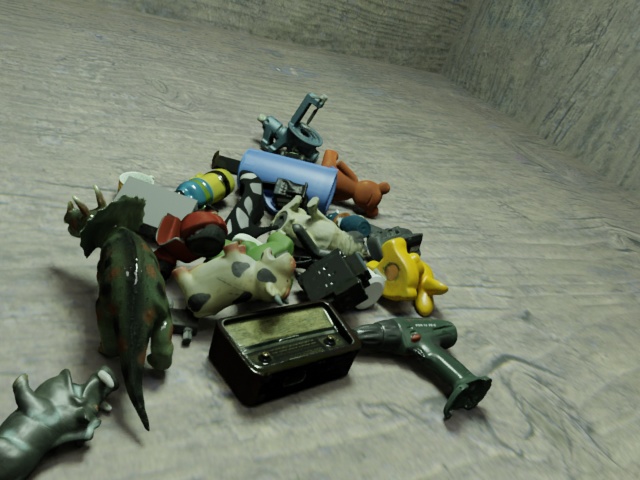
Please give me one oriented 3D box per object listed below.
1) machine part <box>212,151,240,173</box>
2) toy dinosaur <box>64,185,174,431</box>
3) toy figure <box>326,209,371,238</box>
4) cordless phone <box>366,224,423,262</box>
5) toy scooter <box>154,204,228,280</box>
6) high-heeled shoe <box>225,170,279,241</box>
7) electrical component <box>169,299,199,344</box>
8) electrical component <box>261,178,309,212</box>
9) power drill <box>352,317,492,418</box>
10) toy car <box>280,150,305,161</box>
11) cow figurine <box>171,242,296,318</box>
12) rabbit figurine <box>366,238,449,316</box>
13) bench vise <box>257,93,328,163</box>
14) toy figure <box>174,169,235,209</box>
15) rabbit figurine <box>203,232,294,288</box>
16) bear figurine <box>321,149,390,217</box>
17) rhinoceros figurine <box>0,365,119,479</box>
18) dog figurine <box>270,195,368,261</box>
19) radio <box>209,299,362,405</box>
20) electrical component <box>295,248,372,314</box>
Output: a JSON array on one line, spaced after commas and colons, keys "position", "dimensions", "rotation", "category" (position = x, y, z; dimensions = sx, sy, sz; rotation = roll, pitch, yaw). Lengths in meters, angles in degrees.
[{"position": [-0.223, -0.202, 1.456], "dimensions": [0.139, 0.039, 0.084], "rotation": [13, 38, -15], "category": "machine part"}, {"position": [-0.287, 0.064, 0.804], "dimensions": [0.131, 0.192, 0.405], "rotation": [-16, 40, -23], "category": "toy dinosaur"}, {"position": [0.062, -0.035, 1.302], "dimensions": [0.064, 0.057, 0.155], "rotation": [-18, 18, -27], "category": "toy figure"}, {"position": [0.144, 0.000, 1.314], "dimensions": [0.146, 0.088, 0.184], "rotation": [-13, 32, -42], "category": "cordless phone"}, {"position": [-0.246, -0.012, 0.988], "dimensions": [0.075, 0.184, 0.135], "rotation": [45, 25, -40], "category": "toy scooter"}, {"position": [-0.190, -0.072, 1.210], "dimensions": [0.145, 0.086, 0.249], "rotation": [-12, 44, -21], "category": "high-heeled shoe"}, {"position": [-0.237, 0.135, 0.901], "dimensions": [0.063, 0.021, 0.094], "rotation": [9, 32, -17], "category": "electrical component"}, {"position": [-0.087, -0.109, 1.258], "dimensions": [0.119, 0.074, 0.048], "rotation": [10, 64, 2], "category": "electrical component"}, {"position": [0.189, 0.218, 0.968], "dimensions": [0.232, 0.085, 0.208], "rotation": [-1, 28, -37], "category": "power drill"}, {"position": [-0.092, -0.202, 1.513], "dimensions": [0.074, 0.056, 0.202], "rotation": [14, 28, 2], "category": "toy car"}, {"position": [-0.133, 0.071, 0.897], "dimensions": [0.085, 0.195, 0.127], "rotation": [45, 22, -83], "category": "cow figurine"}, {"position": [0.202, 0.078, 1.170], "dimensions": [0.163, 0.122, 0.173], "rotation": [40, 17, 28], "category": "rabbit figurine"}, {"position": [-0.067, -0.347, 1.604], "dimensions": [0.224, 0.240, 0.129], "rotation": [43, 30, 8], "category": "bench vise"}, {"position": [-0.265, -0.108, 1.222], "dimensions": [0.089, 0.082, 0.180], "rotation": [-2, 17, 26], "category": "toy figure"}, {"position": [-0.156, 0.055, 1.025], "dimensions": [0.170, 0.121, 0.159], "rotation": [15, 32, 31], "category": "rabbit figurine"}, {"position": [0.085, -0.153, 1.473], "dimensions": [0.196, 0.120, 0.132], "rotation": [18, 26, -7], "category": "bear figurine"}, {"position": [-0.332, 0.218, 0.659], "dimensions": [0.112, 0.073, 0.190], "rotation": [25, 30, 12], "category": "rhinoceros figurine"}, {"position": [-0.003, 0.000, 1.221], "dimensions": [0.190, 0.121, 0.172], "rotation": [37, -15, -34], "category": "dog figurine"}, {"position": [-0.052, 0.178, 0.886], "dimensions": [0.229, 0.073, 0.131], "rotation": [-7, 39, -37], "category": "radio"}, {"position": [0.031, 0.082, 1.043], "dimensions": [0.134, 0.058, 0.115], "rotation": [-32, 43, -1], "category": "electrical component"}]
